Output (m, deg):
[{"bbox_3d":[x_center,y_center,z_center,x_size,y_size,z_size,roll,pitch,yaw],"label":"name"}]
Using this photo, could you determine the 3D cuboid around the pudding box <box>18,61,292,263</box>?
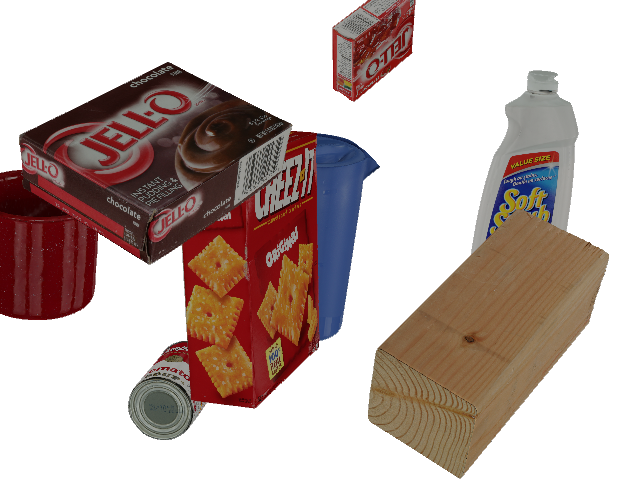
[{"bbox_3d":[-0.084,-0.044,0.555,0.090,0.039,0.113,29,41,22],"label":"pudding box"}]

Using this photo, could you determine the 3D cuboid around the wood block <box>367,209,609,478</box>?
[{"bbox_3d":[0.136,0.076,0.855,0.091,0.090,0.205,30,49,26],"label":"wood block"}]

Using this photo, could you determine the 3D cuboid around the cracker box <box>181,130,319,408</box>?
[{"bbox_3d":[-0.056,0.018,0.944,0.072,0.214,0.164,5,15,19],"label":"cracker box"}]

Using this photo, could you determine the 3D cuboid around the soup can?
[{"bbox_3d":[-0.148,0.151,1.084,0.068,0.068,0.102,0,15,10],"label":"soup can"}]

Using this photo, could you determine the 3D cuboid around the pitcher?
[{"bbox_3d":[-0.029,-0.003,1.300,0.149,0.243,0.144,17,25,28],"label":"pitcher"}]

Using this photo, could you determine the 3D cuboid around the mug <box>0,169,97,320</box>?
[{"bbox_3d":[-0.210,0.005,0.749,0.117,0.081,0.093,-7,27,-29],"label":"mug"}]

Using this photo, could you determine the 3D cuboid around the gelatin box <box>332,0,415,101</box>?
[{"bbox_3d":[0.049,-0.180,0.966,0.030,0.073,0.089,34,59,25],"label":"gelatin box"}]

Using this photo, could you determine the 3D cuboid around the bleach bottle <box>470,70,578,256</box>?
[{"bbox_3d":[0.211,-0.052,1.120,0.103,0.251,0.068,8,19,16],"label":"bleach bottle"}]
